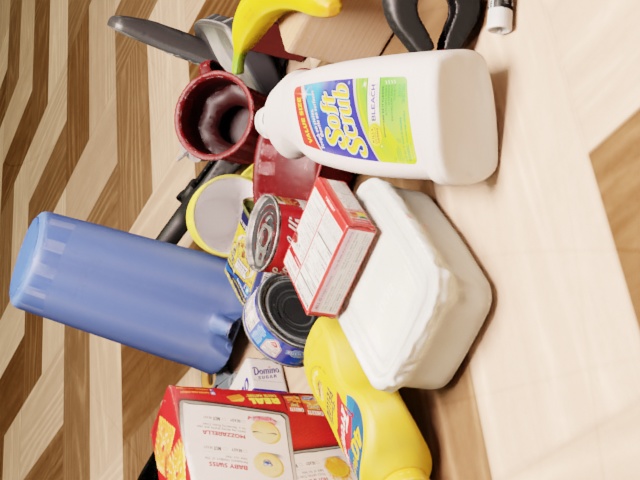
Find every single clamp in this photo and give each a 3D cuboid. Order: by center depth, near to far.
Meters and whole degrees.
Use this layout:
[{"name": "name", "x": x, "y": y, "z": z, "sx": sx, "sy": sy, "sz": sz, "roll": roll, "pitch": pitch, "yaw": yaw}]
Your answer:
[{"name": "clamp", "x": 0.095, "y": -0.218, "z": 0.832, "sx": 0.039, "sy": 0.120, "sz": 0.171, "roll": -105, "pitch": 2, "yaw": -79}, {"name": "clamp", "x": -0.152, "y": -0.044, "z": 1.282, "sx": 0.210, "sy": 0.036, "sz": 0.164, "roll": -41, "pitch": 19, "yaw": 47}]

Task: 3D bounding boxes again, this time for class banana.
[{"name": "banana", "x": -0.033, "y": -0.202, "z": 0.933, "sx": 0.198, "sy": 0.037, "sz": 0.069, "roll": -15, "pitch": 90, "yaw": 63}]

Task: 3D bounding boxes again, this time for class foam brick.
[{"name": "foam brick", "x": -0.043, "y": -0.229, "z": 1.120, "sx": 0.051, "sy": 0.078, "sz": 0.053, "roll": 132, "pitch": 141, "yaw": -50}]

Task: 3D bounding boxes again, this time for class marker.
[{"name": "marker", "x": 0.139, "y": -0.216, "z": 0.806, "sx": 0.020, "sy": 0.020, "sz": 0.121, "roll": -11, "pitch": 72, "yaw": 63}]

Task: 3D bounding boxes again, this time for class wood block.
[{"name": "wood block", "x": 0.043, "y": -0.260, "z": 0.936, "sx": 0.206, "sy": 0.090, "sz": 0.090, "roll": -57, "pitch": 35, "yaw": 42}]

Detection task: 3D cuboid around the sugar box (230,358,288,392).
[{"name": "sugar box", "x": -0.057, "y": 0.211, "z": 1.041, "sx": 0.093, "sy": 0.048, "sz": 0.176, "roll": -62, "pitch": 33, "yaw": 36}]

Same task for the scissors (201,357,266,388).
[{"name": "scissors", "x": -0.097, "y": 0.144, "z": 1.179, "sx": 0.202, "sy": 0.016, "sz": 0.096, "roll": -54, "pitch": 36, "yaw": 43}]

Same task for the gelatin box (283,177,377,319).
[{"name": "gelatin box", "x": 0.006, "y": 0.007, "z": 0.853, "sx": 0.089, "sy": 0.030, "sz": 0.073, "roll": -67, "pitch": 30, "yaw": 27}]

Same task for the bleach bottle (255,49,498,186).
[{"name": "bleach bottle", "x": 0.029, "y": -0.094, "z": 0.865, "sx": 0.251, "sy": 0.067, "sz": 0.102, "roll": 3, "pitch": 101, "yaw": 53}]

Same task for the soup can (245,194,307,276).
[{"name": "soup can", "x": -0.006, "y": 0.001, "z": 0.938, "sx": 0.069, "sy": 0.102, "sz": 0.068, "roll": -32, "pitch": 54, "yaw": 57}]

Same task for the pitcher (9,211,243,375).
[{"name": "pitcher", "x": -0.210, "y": 0.053, "z": 1.178, "sx": 0.149, "sy": 0.242, "sz": 0.145, "roll": -49, "pitch": 30, "yaw": 44}]

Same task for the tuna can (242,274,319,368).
[{"name": "tuna can", "x": -0.026, "y": 0.072, "z": 0.977, "sx": 0.034, "sy": 0.086, "sz": 0.086, "roll": -52, "pitch": 38, "yaw": 43}]

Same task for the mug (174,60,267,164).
[{"name": "mug", "x": -0.097, "y": -0.135, "z": 1.124, "sx": 0.093, "sy": 0.081, "sz": 0.117, "roll": -26, "pitch": 76, "yaw": 20}]

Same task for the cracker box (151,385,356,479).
[{"name": "cracker box", "x": -0.038, "y": 0.219, "z": 0.864, "sx": 0.214, "sy": 0.164, "sz": 0.072, "roll": -113, "pitch": 38, "yaw": -48}]

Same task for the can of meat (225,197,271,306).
[{"name": "can of meat", "x": -0.055, "y": 0.017, "z": 1.088, "sx": 0.102, "sy": 0.057, "sz": 0.084, "roll": -123, "pitch": 46, "yaw": -55}]

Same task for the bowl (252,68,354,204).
[{"name": "bowl", "x": -0.008, "y": -0.081, "z": 1.024, "sx": 0.162, "sy": 0.055, "sz": 0.162, "roll": -31, "pitch": 54, "yaw": 58}]

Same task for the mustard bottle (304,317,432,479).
[{"name": "mustard bottle", "x": 0.042, "y": 0.148, "z": 0.837, "sx": 0.192, "sy": 0.058, "sz": 0.096, "roll": -120, "pitch": 25, "yaw": -51}]
